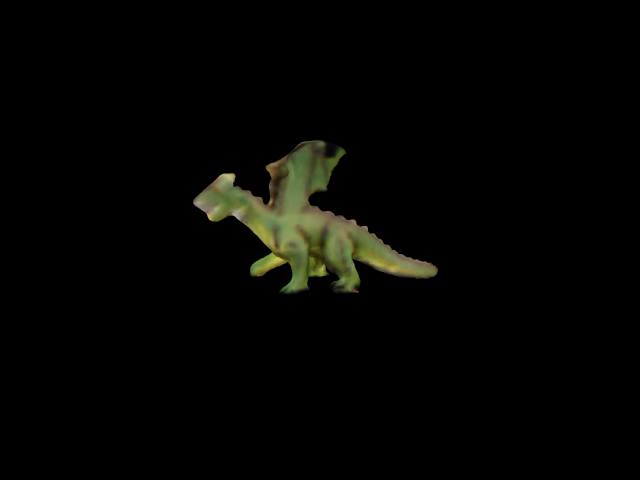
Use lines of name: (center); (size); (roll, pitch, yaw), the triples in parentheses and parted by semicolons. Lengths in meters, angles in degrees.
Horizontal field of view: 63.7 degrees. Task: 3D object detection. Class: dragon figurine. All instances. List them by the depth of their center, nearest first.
dragon figurine: (0.003, -0.043, 0.850); (0.411, 0.241, 0.123); (-2, 8, -14)
